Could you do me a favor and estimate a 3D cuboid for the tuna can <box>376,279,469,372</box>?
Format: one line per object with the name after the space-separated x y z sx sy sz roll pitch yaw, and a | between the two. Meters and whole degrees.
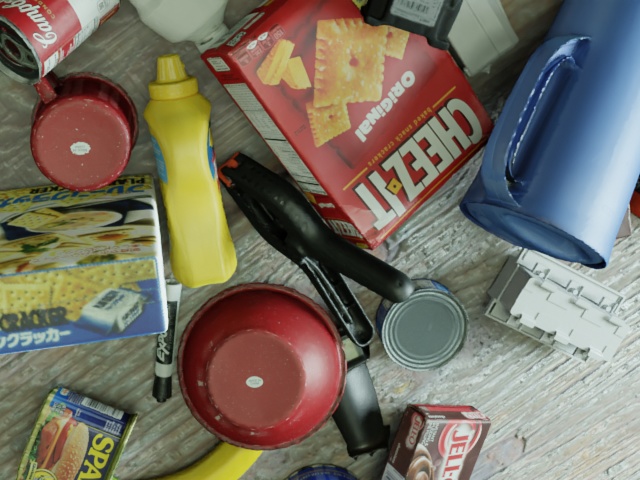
0.097 0.081 1.026 0.086 0.034 0.086 -3 108 -9 | tuna can

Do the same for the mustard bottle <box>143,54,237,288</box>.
-0.114 -0.062 0.910 0.058 0.096 0.191 -10 109 -5 | mustard bottle

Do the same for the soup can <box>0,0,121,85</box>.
-0.215 -0.180 0.846 0.068 0.069 0.102 52 57 -20 | soup can

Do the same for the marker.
-0.144 0.096 0.997 0.020 0.020 0.121 4 107 -11 | marker

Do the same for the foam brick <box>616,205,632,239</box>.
0.247 -0.026 1.007 0.078 0.051 0.053 -14 110 -5 | foam brick

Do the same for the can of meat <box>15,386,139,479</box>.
-0.227 0.195 0.990 0.084 0.057 0.102 23 100 -5 | can of meat

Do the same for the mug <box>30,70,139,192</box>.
-0.204 -0.098 0.891 0.093 0.081 0.117 -30 110 1 | mug

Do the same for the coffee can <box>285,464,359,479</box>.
0.010 0.295 1.023 0.102 0.140 0.103 -3 108 -9 | coffee can

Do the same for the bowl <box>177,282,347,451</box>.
-0.056 0.122 0.979 0.162 0.055 0.162 0 96 3 | bowl

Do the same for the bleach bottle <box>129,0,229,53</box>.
-0.142 -0.261 0.860 0.102 0.068 0.250 -32 112 5 | bleach bottle

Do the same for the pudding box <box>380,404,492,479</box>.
0.111 0.218 1.056 0.089 0.039 0.113 8 110 -35 | pudding box

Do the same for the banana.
-0.109 0.214 1.032 0.198 0.037 0.069 -31 110 1 | banana

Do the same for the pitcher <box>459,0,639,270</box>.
0.220 -0.109 0.904 0.145 0.149 0.243 24 83 -4 | pitcher

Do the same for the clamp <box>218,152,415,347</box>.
-0.006 0.001 0.928 0.036 0.165 0.210 -43 89 -22 | clamp

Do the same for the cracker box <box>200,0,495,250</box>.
0.030 -0.124 0.904 0.164 0.072 0.213 -43 111 -13 | cracker box

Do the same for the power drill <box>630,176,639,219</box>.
0.402 -0.049 1.022 0.187 0.057 0.184 25 102 -16 | power drill
